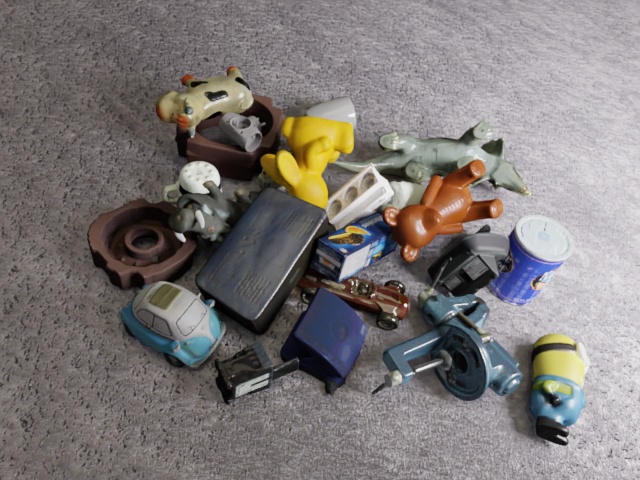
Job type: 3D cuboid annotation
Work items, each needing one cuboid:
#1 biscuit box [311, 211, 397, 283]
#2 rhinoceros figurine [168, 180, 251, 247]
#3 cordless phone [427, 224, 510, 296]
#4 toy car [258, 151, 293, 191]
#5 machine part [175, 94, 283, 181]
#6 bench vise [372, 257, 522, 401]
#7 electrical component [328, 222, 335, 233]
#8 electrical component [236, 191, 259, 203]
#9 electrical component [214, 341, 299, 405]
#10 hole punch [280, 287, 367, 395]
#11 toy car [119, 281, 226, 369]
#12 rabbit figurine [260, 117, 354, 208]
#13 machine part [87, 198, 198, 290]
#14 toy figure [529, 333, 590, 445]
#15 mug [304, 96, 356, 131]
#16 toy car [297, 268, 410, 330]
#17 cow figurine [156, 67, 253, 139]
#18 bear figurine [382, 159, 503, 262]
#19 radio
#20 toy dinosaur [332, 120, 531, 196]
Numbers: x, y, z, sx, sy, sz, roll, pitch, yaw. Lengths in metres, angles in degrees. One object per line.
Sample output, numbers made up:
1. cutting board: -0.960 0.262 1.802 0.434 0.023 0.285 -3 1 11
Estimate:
1. biscuit box: 0.072 0.008 0.957 0.063 0.059 0.202 31 33 26
2. rhinoceros figurine: -0.187 -0.039 0.938 0.190 0.073 0.112 0 65 -60
3. cordless phone: 0.291 0.012 0.978 0.089 0.146 0.184 43 51 6
4. toy car: -0.049 -0.157 1.103 0.056 0.073 0.202 40 54 18
5. machine part: -0.186 -0.223 1.128 0.202 0.087 0.201 10 48 0
6. bench vise: 0.188 0.164 0.843 0.240 0.128 0.224 -13 54 -29
7. electrical component: -0.002 -0.004 1.000 0.078 0.045 0.102 -13 54 -19
8. electrical component: -0.118 -0.066 1.047 0.094 0.021 0.063 5 50 -7
9. electrical component: -0.094 0.190 0.797 0.119 0.074 0.048 -21 57 -21
10. hole punch: 0.012 0.150 0.845 0.116 0.092 0.142 25 46 6
11. toy car: -0.226 0.113 0.821 0.162 0.102 0.109 28 49 10
12. rabbit figurine: -0.021 -0.138 1.001 0.162 0.122 0.173 5 89 -32
13. machine part: -0.303 0.008 0.927 0.179 0.056 0.179 6 49 -7
14. toy figure: 0.374 0.227 0.851 0.089 0.082 0.180 27 53 10
15. mug: 0.023 -0.265 1.215 0.107 0.080 0.110 -14 61 -8
16. toy car: 0.058 0.088 0.930 0.202 0.053 0.089 19 52 5
17. cow figurine: -0.224 -0.267 1.051 0.195 0.085 0.127 -19 49 -26
18. bear figurine: 0.215 -0.051 0.960 0.196 0.132 0.120 -29 96 -40
19. radio: -0.094 0.028 0.900 0.131 0.073 0.229 26 65 16
20. toy dinosaur: 0.236 -0.167 1.135 0.405 0.192 0.131 3 84 10
